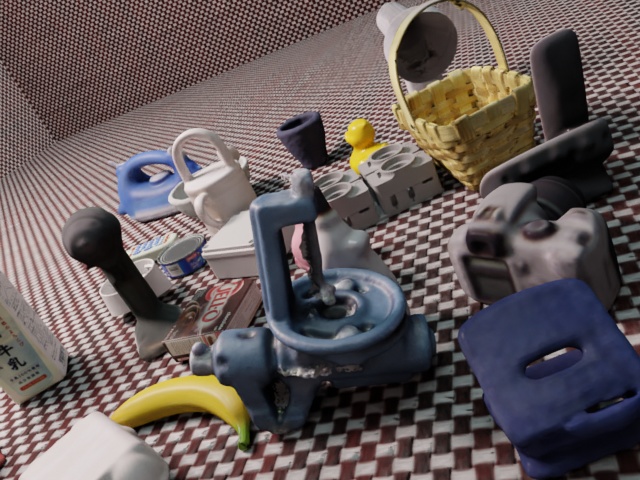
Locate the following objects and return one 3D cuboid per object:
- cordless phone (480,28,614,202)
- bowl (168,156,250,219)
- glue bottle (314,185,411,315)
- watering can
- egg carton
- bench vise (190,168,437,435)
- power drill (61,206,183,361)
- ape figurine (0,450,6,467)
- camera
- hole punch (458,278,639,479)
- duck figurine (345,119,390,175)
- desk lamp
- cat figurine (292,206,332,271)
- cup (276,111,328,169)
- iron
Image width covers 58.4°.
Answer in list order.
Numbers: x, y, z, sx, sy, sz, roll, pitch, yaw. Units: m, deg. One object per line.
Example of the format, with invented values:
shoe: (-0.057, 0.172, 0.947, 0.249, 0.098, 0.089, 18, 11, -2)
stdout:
cordless phone: (0.237, -0.123, 0.631, 0.147, 0.185, 0.094, -27, 26, -2)
bowl: (-0.197, -0.088, 1.089, 0.167, 0.075, 0.167, -21, 26, 11)
glue bottle: (0.027, 0.022, 0.563, 0.078, 0.173, 0.037, -12, 29, 27)
watering can: (-0.169, -0.094, 0.937, 0.101, 0.194, 0.172, -25, 26, 1)
egg carton: (-0.201, 0.221, 0.516, 0.149, 0.069, 0.107, 5, 39, 47)
bench vise: (-0.025, 0.061, 0.482, 0.207, 0.220, 0.121, -29, 26, -6)
power drill: (-0.252, 0.046, 0.731, 0.076, 0.209, 0.229, -32, 26, -13)
ape figurine: (-0.422, 0.235, 0.664, 0.076, 0.092, 0.077, -26, 26, 0)
camera: (0.210, -0.010, 0.541, 0.142, 0.101, 0.137, 7, 41, 48)
hole punch: (0.166, 0.092, 0.399, 0.108, 0.091, 0.101, -25, 26, 3)
duck figurine: (0.080, -0.162, 0.963, 0.078, 0.086, 0.104, -37, 28, -22)
desk lamp: (0.171, -0.316, 1.023, 0.118, 0.214, 0.203, -25, 26, 1)
cat figurine: (0.006, 0.002, 0.683, 0.067, 0.118, 0.128, -15, 28, 21)
cup: (-0.026, -0.190, 1.103, 0.091, 0.095, 0.117, -22, 26, 7)
iron: (-0.333, -0.135, 1.225, 0.257, 0.142, 0.119, -12, 29, 26)
